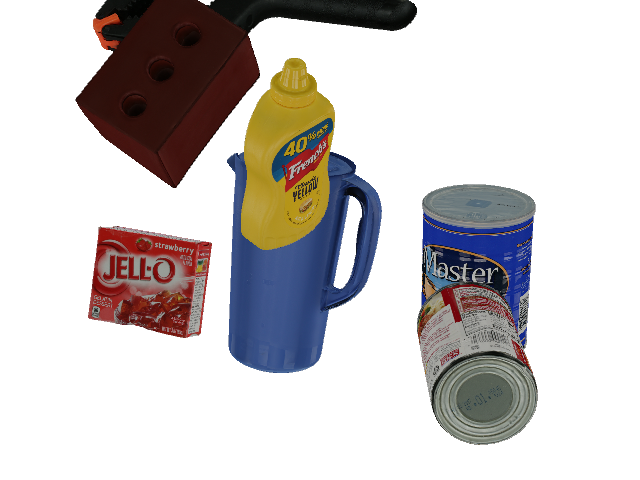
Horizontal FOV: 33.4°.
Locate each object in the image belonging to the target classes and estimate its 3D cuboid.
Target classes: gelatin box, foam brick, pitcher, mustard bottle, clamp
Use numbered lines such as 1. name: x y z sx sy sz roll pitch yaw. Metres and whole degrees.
1. gelatin box: -0.132 0.031 0.821 0.089 0.073 0.030 10 5 20
2. foam brick: -0.076 -0.077 0.540 0.053 0.078 0.051 33 -9 12
3. pitcher: -0.030 0.022 1.186 0.144 0.243 0.149 0 19 -20
4. mustard bottle: -0.028 -0.085 0.982 0.096 0.192 0.058 -33 56 -32
5. clamp: -0.050 -0.173 0.725 0.210 0.165 0.036 -31 -18 -7

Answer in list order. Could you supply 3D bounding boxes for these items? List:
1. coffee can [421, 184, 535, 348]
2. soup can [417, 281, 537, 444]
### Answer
1. coffee can: 0.145 0.029 0.998 0.103 0.140 0.103 -1 21 0
2. soup can: 0.102 0.078 0.703 0.068 0.068 0.102 0 23 0
